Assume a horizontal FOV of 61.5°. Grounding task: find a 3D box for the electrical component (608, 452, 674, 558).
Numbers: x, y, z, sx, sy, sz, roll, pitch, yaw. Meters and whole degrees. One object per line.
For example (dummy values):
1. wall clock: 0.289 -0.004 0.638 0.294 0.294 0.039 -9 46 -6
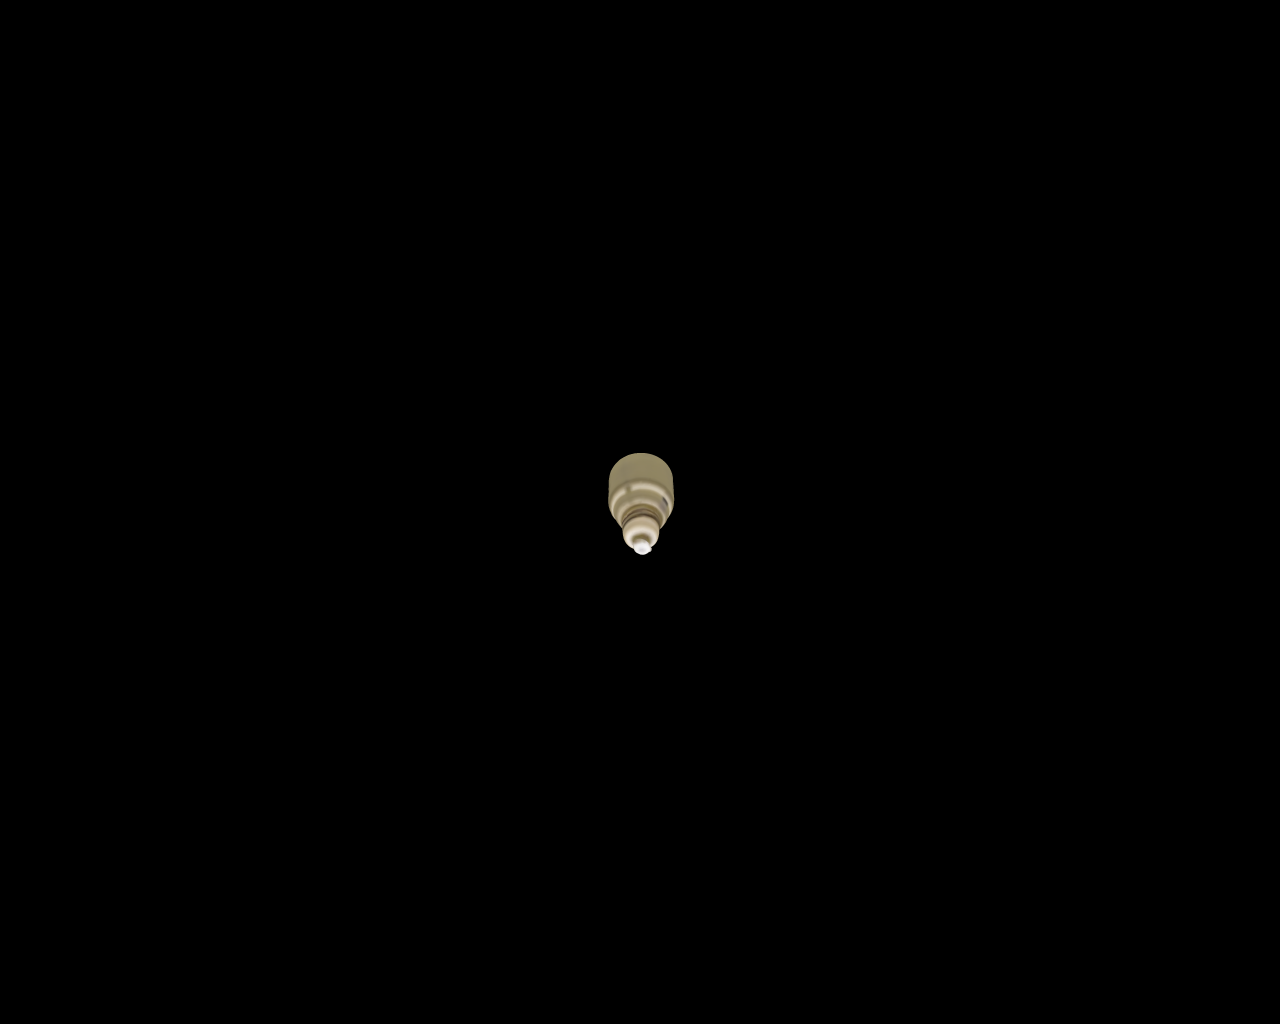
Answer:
1. electrical component: 0.001 -0.003 0.650 0.040 0.040 0.078 0 39 0
